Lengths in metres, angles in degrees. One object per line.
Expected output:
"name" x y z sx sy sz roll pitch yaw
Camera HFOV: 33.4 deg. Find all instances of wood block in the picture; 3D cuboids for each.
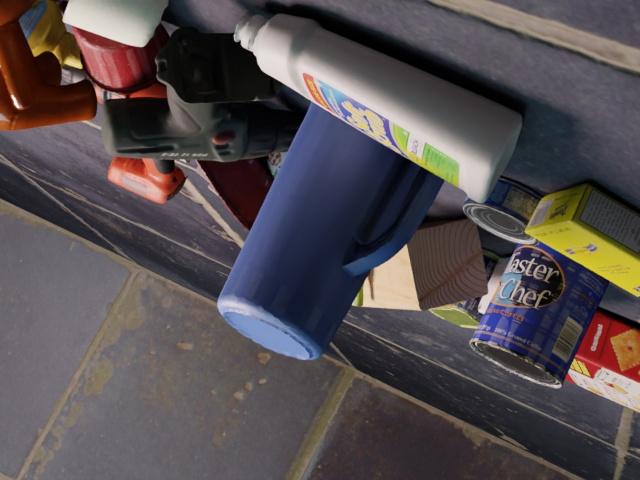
"wood block" 0.105 0.030 1.266 0.090 0.090 0.206 -12 -177 -20

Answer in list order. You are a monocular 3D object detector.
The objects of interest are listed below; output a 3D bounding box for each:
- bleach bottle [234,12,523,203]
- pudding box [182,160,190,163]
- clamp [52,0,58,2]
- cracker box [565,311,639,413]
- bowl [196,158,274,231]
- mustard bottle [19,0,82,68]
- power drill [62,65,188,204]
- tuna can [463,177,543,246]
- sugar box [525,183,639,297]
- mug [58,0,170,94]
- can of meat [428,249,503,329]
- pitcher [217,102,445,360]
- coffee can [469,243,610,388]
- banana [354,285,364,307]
"bleach bottle" 0.043 -0.123 0.897 0.251 0.068 0.102 28 169 11
"pudding box" -0.219 -0.153 1.436 0.090 0.039 0.113 24 170 14
"clamp" -0.327 -0.290 1.071 0.171 0.039 0.120 35 163 -27
"cracker box" 0.394 0.161 1.307 0.214 0.072 0.164 24 168 22
"bowl" -0.098 -0.091 1.212 0.162 0.055 0.162 58 -175 -8
"mustard bottle" -0.343 -0.244 1.174 0.191 0.096 0.058 29 169 -6
"power drill" -0.243 -0.141 1.350 0.185 0.057 0.188 25 147 19
"tuna can" 0.184 -0.028 1.047 0.086 0.033 0.086 27 169 6
"sugar box" 0.284 0.013 0.970 0.176 0.048 0.093 31 168 -10
"mug" -0.204 -0.208 1.038 0.117 0.093 0.081 33 165 10
"can of meat" 0.186 0.061 1.313 0.057 0.084 0.102 31 169 -15
"pitcher" 0.012 -0.015 0.983 0.145 0.242 0.149 27 161 1
"coffee can" 0.228 0.066 1.090 0.103 0.140 0.103 27 169 5
"banana" 0.002 -0.009 1.296 0.037 0.070 0.198 -4 -134 -43
